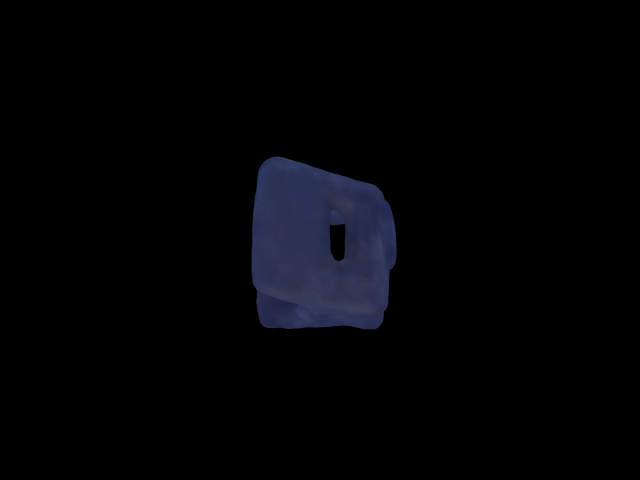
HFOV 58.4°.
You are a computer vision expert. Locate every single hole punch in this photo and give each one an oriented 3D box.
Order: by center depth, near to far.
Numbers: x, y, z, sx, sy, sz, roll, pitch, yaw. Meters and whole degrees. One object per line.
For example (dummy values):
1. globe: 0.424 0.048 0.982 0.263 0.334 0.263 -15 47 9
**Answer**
1. hole punch: 0.004 0.001 0.400 0.101 0.091 0.108 0 62 0
